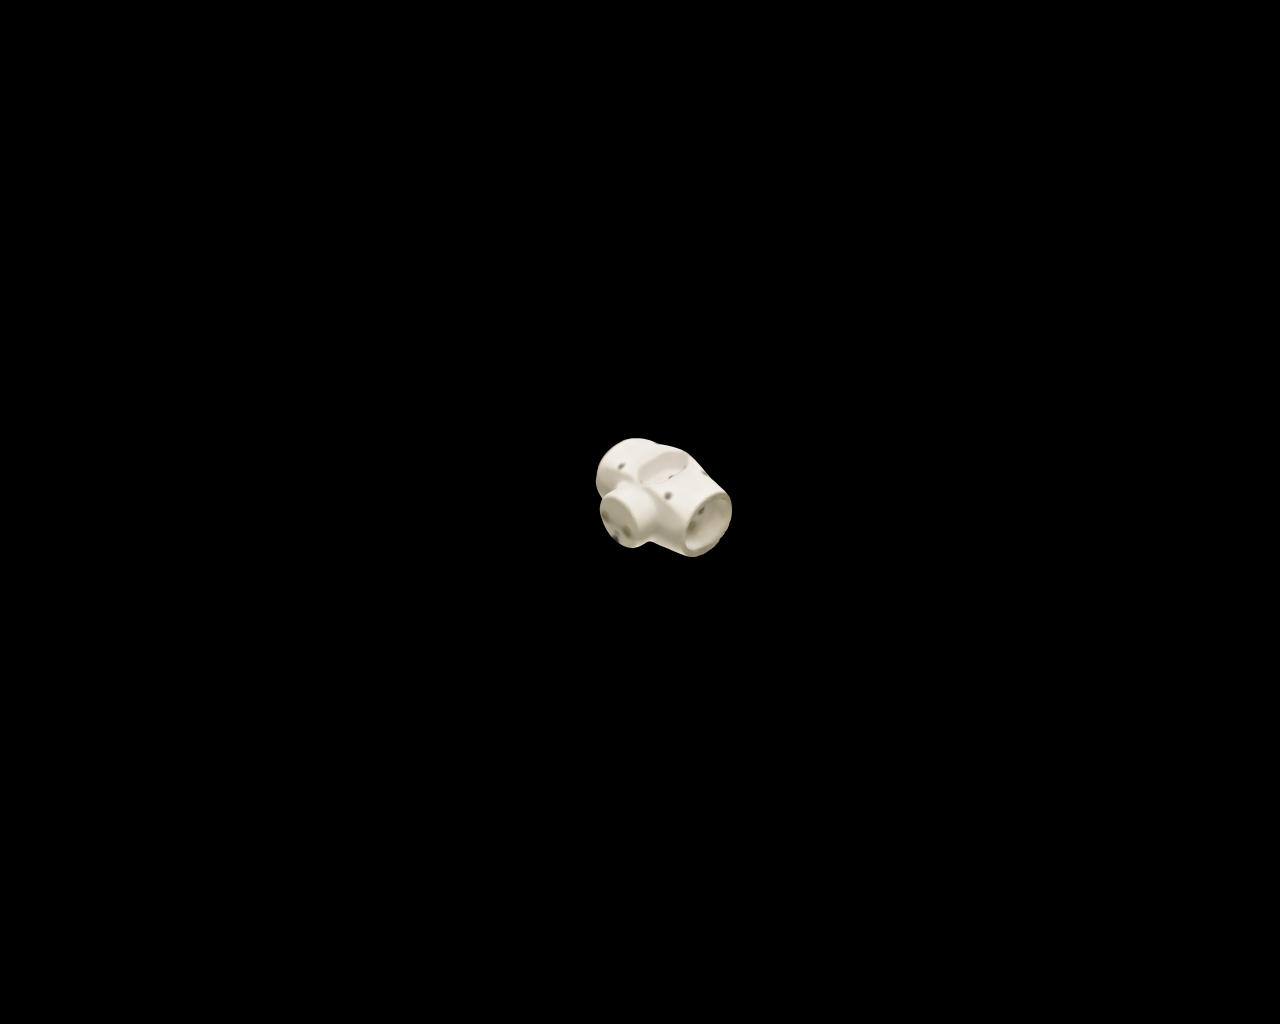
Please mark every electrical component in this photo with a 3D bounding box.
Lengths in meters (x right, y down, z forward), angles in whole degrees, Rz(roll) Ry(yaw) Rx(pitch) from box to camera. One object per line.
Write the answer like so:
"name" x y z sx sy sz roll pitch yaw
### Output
"electrical component" 0.001 -0.003 0.650 0.079 0.043 0.077 -31 49 -31
